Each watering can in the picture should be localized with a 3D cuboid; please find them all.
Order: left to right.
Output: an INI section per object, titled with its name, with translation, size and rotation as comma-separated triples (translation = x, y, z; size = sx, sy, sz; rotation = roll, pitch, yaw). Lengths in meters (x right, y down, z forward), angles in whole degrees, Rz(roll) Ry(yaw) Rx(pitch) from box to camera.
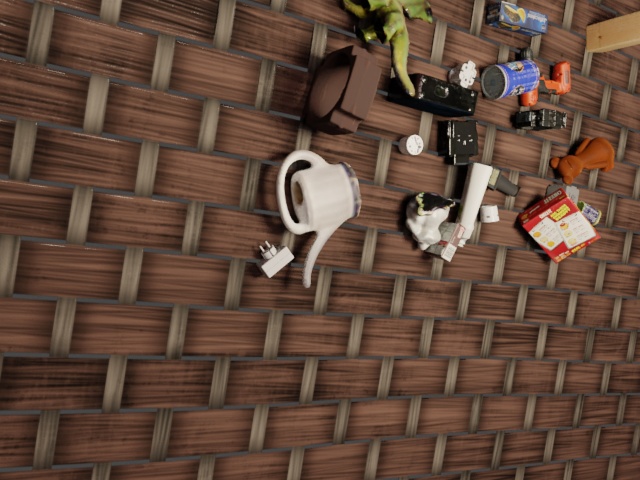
[watering can]
translation = 0.004, -0.067, 1.331
size = 0.226, 0.104, 0.345
rotation = -16, 101, -24

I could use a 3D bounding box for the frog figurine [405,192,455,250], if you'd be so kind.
[frog figurine]
translation = 0.311, -0.057, 1.497
size = 0.139, 0.124, 0.155
rotation = -32, 144, -27

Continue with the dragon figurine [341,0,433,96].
[dragon figurine]
translation = 0.210, -0.588, 1.356
size = 0.245, 0.121, 0.410
rotation = -31, 92, -24
